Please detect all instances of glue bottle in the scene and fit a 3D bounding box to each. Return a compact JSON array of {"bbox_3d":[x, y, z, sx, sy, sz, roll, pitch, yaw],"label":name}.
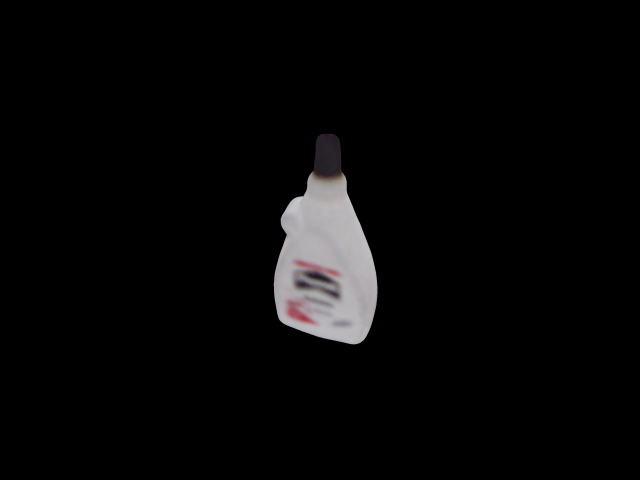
[{"bbox_3d":[0.004,0.001,0.400,0.078,0.173,0.037,11,43,13],"label":"glue bottle"}]
